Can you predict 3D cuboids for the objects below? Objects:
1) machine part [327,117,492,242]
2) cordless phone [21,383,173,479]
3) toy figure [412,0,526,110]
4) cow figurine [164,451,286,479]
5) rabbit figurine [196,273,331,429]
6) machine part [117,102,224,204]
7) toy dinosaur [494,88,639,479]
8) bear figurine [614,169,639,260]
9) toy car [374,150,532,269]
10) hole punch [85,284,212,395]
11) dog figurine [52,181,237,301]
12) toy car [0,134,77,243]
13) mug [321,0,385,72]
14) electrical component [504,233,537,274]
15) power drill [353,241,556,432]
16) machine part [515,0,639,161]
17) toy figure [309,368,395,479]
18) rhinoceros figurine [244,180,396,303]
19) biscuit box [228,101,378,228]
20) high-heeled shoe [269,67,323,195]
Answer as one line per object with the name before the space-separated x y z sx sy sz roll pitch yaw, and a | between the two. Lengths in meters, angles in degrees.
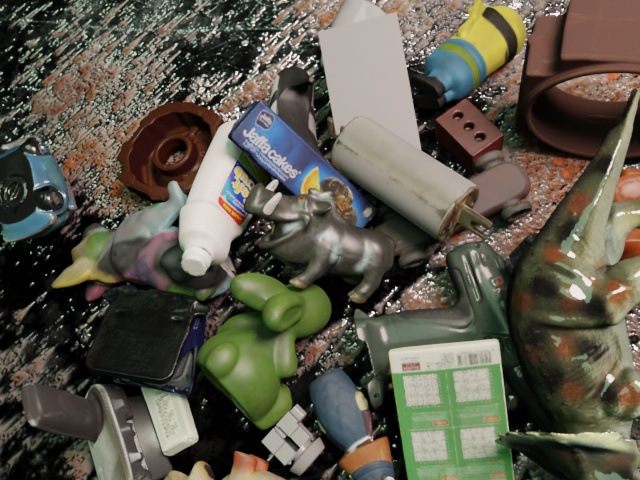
machine part | 0.097 -0.074 0.637 0.243 0.079 0.079 37 81 25
cordless phone | -0.255 0.226 0.600 0.089 0.184 0.147 -29 63 -3
toy figure | 0.206 -0.248 0.741 0.089 0.082 0.180 41 74 7
cow figurine | -0.087 0.301 0.582 0.195 0.085 0.127 15 66 19
rabbit figurine | -0.062 0.104 0.635 0.121 0.158 0.170 31 63 34
machine part | -0.216 -0.126 0.813 0.179 0.056 0.179 -6 65 13
toy dinosaur | 0.241 0.081 0.490 0.192 0.131 0.404 -11 81 6
bear figurine | 0.404 -0.027 0.571 0.196 0.132 0.120 -9 93 15
toy car | 0.162 -0.034 0.671 0.202 0.053 0.089 -28 71 11
hole punch | -0.201 0.124 0.652 0.142 0.092 0.116 6 59 12
dog figurine | -0.242 0.036 0.726 0.219 0.108 0.192 -32 66 5
toy car | -0.432 -0.071 0.819 0.109 0.103 0.161 -22 74 8
mug | 0.057 -0.286 0.802 0.110 0.080 0.107 29 88 18
electrical component | 0.252 0.032 0.599 0.119 0.047 0.075 -18 62 -23
power drill | 0.148 0.126 0.593 0.207 0.086 0.232 -18 72 12
machine part | 0.331 -0.170 0.605 0.201 0.201 0.087 11 73 18
toy figure | 0.041 0.218 0.595 0.058 0.064 0.154 -14 63 -33
rhinoceros figurine | -0.001 -0.002 0.626 0.190 0.073 0.112 24 109 -13
biscuit box | -0.022 -0.084 0.670 0.202 0.063 0.059 40 92 -18
high-heeled shoe | -0.044 -0.129 0.775 0.086 0.145 0.248 6 92 -21
